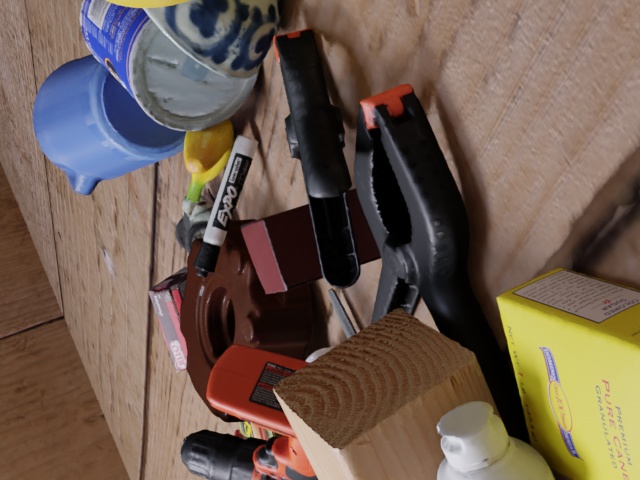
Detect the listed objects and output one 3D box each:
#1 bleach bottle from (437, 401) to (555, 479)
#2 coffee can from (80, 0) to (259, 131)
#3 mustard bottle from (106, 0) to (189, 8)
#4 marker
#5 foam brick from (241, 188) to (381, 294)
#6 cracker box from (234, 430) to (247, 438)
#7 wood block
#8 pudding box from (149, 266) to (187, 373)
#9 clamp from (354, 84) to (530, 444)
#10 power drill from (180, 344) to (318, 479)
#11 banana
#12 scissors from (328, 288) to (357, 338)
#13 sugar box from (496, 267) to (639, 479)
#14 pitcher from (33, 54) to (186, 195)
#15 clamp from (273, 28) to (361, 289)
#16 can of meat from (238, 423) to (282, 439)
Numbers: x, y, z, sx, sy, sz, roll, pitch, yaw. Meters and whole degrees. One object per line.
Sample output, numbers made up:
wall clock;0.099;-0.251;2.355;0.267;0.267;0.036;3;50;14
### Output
bleach bottle;0.121;0.192;0.524;0.251;0.068;0.103;65;165;-17
coffee can;-0.121;-0.158;0.843;0.140;0.102;0.103;44;148;52
mustard bottle;-0.081;-0.175;0.583;0.096;0.191;0.058;63;160;20
marker;-0.079;-0.027;0.880;0.020;0.020;0.121;16;87;67
foam brick;-0.005;0.001;0.725;0.053;0.078;0.051;-12;96;71
cracker box;-0.052;0.311;1.032;0.213;0.072;0.164;-87;-9;-59
wood block;0.065;0.156;0.609;0.090;0.090;0.206;30;148;62
pudding box;-0.133;0.078;1.124;0.113;0.039;0.090;-40;-65;-71
clamp;0.064;0.015;0.615;0.165;0.036;0.210;41;150;51
power drill;-0.036;0.156;0.835;0.184;0.057;0.187;13;146;15
banana;-0.093;-0.075;0.897;0.198;0.037;0.069;134;144;-82
scissors;0.049;0.139;0.807;0.202;0.016;0.096;59;158;29
sugar box;0.146;0.074;0.440;0.176;0.048;0.093;23;132;67
pitcher;-0.193;-0.137;1.042;0.149;0.144;0.243;62;160;-13
clamp;-0.001;-0.057;0.671;0.120;0.039;0.171;89;174;-50
can of meat;-0.040;0.162;1.010;0.084;0.057;0.102;37;142;54
